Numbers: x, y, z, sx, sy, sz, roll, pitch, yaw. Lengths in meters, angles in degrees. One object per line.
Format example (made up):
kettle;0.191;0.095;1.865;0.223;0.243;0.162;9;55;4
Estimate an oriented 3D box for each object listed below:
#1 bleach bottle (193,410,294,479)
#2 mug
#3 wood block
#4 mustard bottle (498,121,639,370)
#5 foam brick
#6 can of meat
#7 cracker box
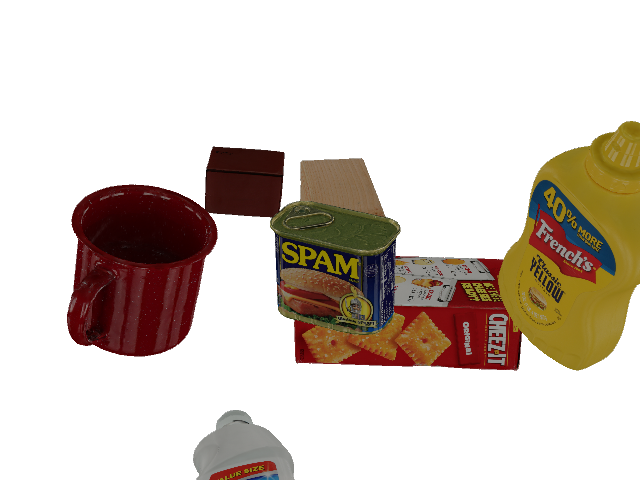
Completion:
bleach bottle;-0.061;0.211;0.758;0.102;0.068;0.251;-6;30;-6
mug;-0.125;0.027;0.694;0.093;0.082;0.117;23;34;13
wood block;0.027;-0.028;1.408;0.090;0.090;0.206;-2;27;-6
mustard bottle;0.174;-0.003;0.691;0.058;0.096;0.192;-21;-34;-22
foam brick;-0.077;-0.060;1.091;0.078;0.051;0.053;4;31;0
can of meat;0.012;0.023;0.864;0.102;0.084;0.057;13;33;23
cracker box;0.088;0.070;1.076;0.214;0.072;0.164;2;16;6
